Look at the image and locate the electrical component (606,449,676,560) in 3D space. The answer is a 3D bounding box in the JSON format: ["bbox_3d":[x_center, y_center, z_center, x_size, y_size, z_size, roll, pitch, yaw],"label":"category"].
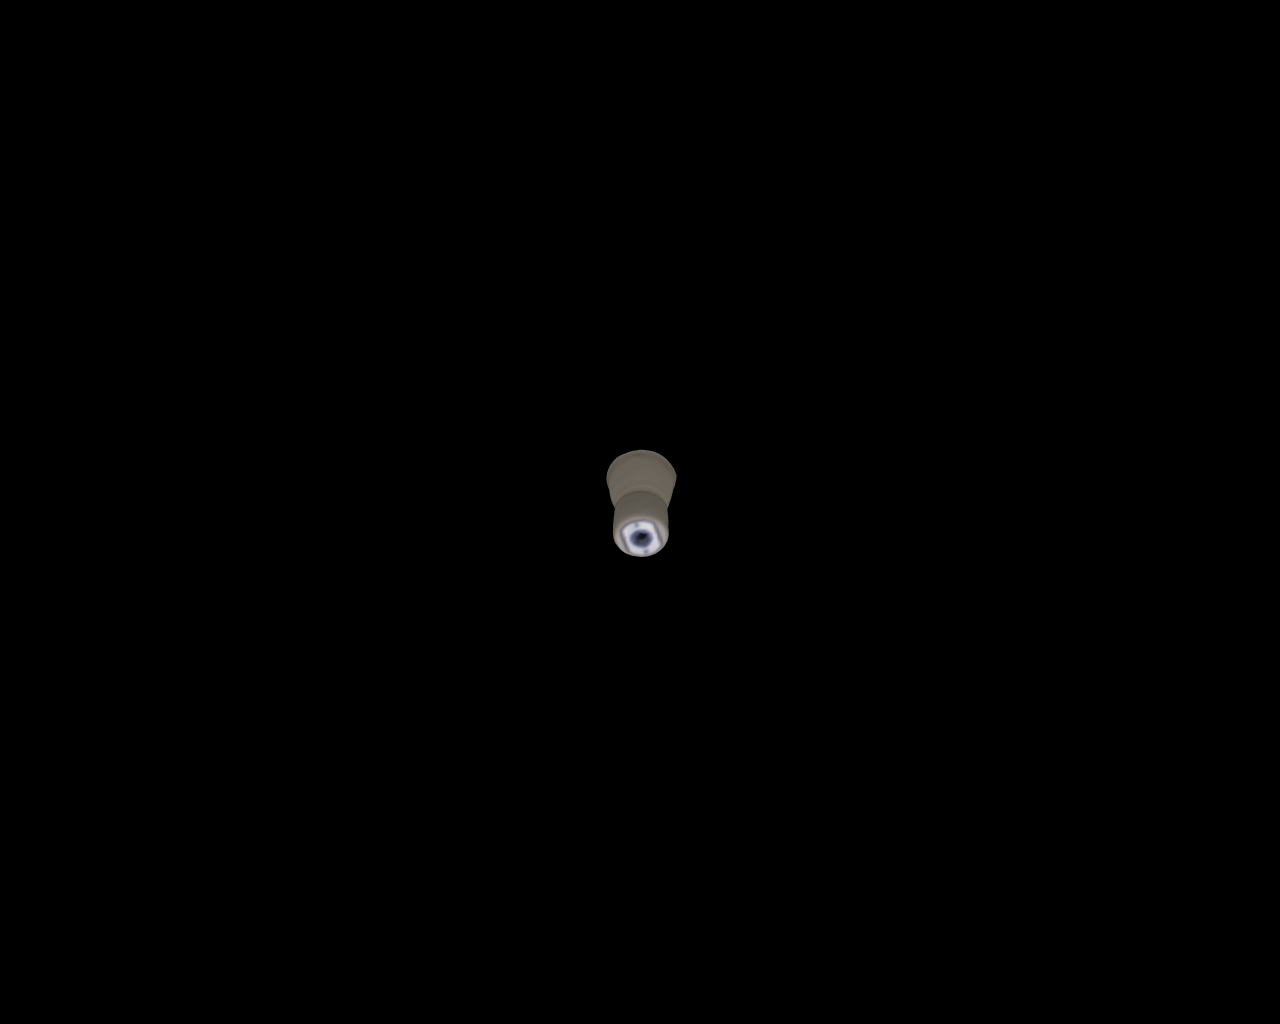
[{"bbox_3d":[0.001,-0.003,0.650,0.044,0.044,0.065,0,37,0],"label":"electrical component"}]
